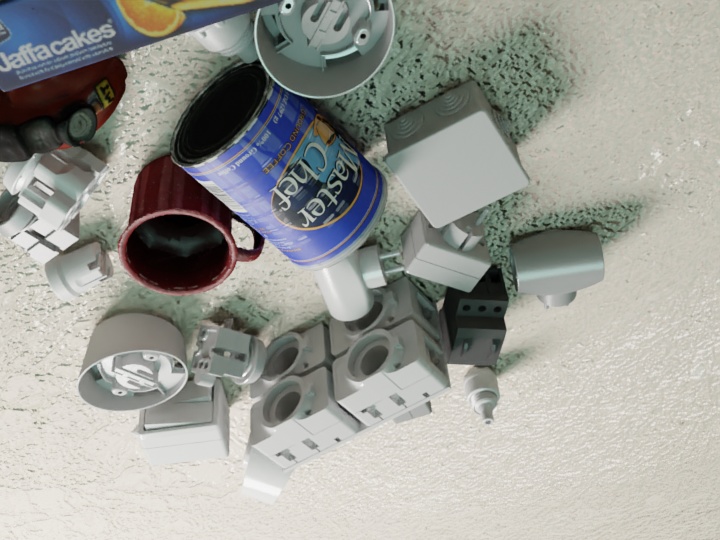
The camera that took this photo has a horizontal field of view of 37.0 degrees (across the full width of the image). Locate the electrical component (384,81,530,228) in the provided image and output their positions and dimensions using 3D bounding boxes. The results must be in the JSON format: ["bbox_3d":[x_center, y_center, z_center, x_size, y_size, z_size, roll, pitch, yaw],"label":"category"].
[{"bbox_3d":[0.076,-0.093,0.863,0.100,0.048,0.099,-25,131,18],"label":"electrical component"}]

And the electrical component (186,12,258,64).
[{"bbox_3d":[-0.095,-0.174,0.773,0.048,0.048,0.062,-28,137,20],"label":"electrical component"}]

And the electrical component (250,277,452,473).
[{"bbox_3d":[-0.016,0.095,0.995,0.186,0.105,0.060,-30,129,21],"label":"electrical component"}]

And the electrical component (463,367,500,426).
[{"bbox_3d":[0.123,0.128,1.071,0.035,0.061,0.035,-3,134,-3],"label":"electrical component"}]

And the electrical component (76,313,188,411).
[{"bbox_3d":[-0.209,0.089,0.998,0.099,0.064,0.099,-3,134,-3],"label":"electrical component"}]

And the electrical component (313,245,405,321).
[{"bbox_3d":[0.000,0.000,0.949,0.079,0.043,0.077,-14,133,7],"label":"electrical component"}]

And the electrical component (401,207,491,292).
[{"bbox_3d":[0.083,-0.029,0.926,0.066,0.047,0.076,17,130,-21],"label":"electrical component"}]

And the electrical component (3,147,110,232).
[{"bbox_3d":[-0.239,-0.072,0.838,0.057,0.078,0.058,35,124,-8],"label":"electrical component"}]

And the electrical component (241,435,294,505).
[{"bbox_3d":[-0.083,0.185,1.082,0.064,0.099,0.099,14,132,-2],"label":"electrical component"}]

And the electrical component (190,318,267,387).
[{"bbox_3d":[-0.122,0.080,1.004,0.055,0.066,0.048,19,168,-35],"label":"electrical component"}]

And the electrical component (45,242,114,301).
[{"bbox_3d":[-0.242,0.000,0.928,0.046,0.040,0.040,-24,132,8],"label":"electrical component"}]

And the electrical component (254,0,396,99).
[{"bbox_3d":[-0.025,-0.179,0.759,0.099,0.064,0.099,-3,135,-3],"label":"electrical component"}]

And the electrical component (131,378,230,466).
[{"bbox_3d":[-0.180,0.148,1.060,0.096,0.061,0.061,-7,134,1],"label":"electrical component"}]

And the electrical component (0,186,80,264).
[{"bbox_3d":[-0.266,-0.041,0.882,0.066,0.048,0.055,-31,137,22],"label":"electrical component"}]

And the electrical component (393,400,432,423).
[{"bbox_3d":[0.024,0.112,1.043,0.077,0.065,0.047,-18,133,12],"label":"electrical component"}]

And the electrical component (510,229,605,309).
[{"bbox_3d":[0.177,0.006,0.972,0.077,0.044,0.079,-8,134,2],"label":"electrical component"}]
